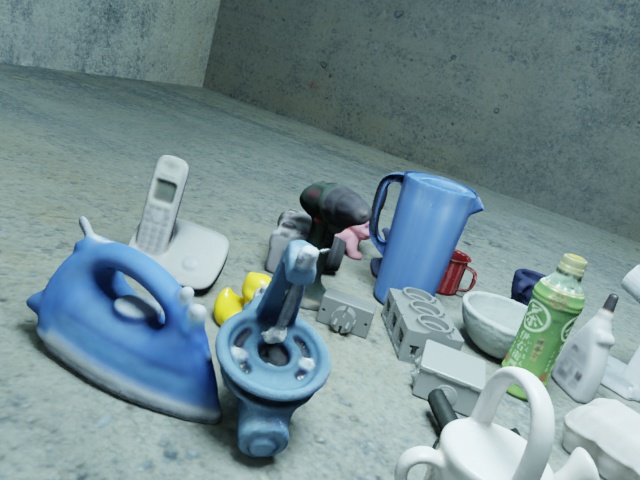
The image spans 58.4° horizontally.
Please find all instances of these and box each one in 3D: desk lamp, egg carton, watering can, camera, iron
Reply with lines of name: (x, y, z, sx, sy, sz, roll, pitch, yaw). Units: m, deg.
desk lamp: (0.550, 0.159, 0.947, 0.118, 0.213, 0.202, -2, 25, -44)
egg carton: (0.387, 0.264, 0.719, 0.108, 0.069, 0.149, 0, 24, -43)
watering can: (0.154, 0.200, 0.496, 0.173, 0.194, 0.100, 5, 21, -32)
camera: (-0.021, 0.008, 1.070, 0.137, 0.101, 0.143, 17, 18, 0)
iron: (-0.195, 0.080, 0.629, 0.257, 0.141, 0.119, 24, 19, 22)

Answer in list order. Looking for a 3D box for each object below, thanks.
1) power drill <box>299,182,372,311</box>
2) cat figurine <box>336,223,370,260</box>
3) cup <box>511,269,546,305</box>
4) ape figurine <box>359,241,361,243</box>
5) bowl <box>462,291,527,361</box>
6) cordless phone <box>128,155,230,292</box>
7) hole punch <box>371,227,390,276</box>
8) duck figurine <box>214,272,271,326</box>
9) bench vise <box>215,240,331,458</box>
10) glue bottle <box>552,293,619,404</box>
power drill: (0.009, 0.003, 0.934, 0.076, 0.208, 0.229, 9, 19, -22)
cat figurine: (0.067, -0.025, 1.223, 0.128, 0.118, 0.067, 9, 19, -23)
cup: (0.413, 0.117, 1.143, 0.118, 0.095, 0.091, -3, 26, -47)
ape figurine: (0.069, -0.034, 1.294, 0.076, 0.092, 0.077, 7, 20, -27)
bowl: (0.309, 0.156, 0.966, 0.167, 0.075, 0.167, 15, 18, -5)
cordless phone: (-0.204, -0.025, 0.864, 0.147, 0.185, 0.094, 17, 18, 0)
hole punch: (0.164, 0.032, 1.182, 0.101, 0.091, 0.108, 15, 18, -5)
duck figurine: (-0.095, 0.085, 0.796, 0.104, 0.086, 0.078, 24, 19, 22)
bench vise: (-0.058, 0.084, 0.610, 0.122, 0.220, 0.206, 5, 21, -31)
glue bottle: (0.422, 0.162, 0.888, 0.037, 0.173, 0.078, 12, 18, -15)
